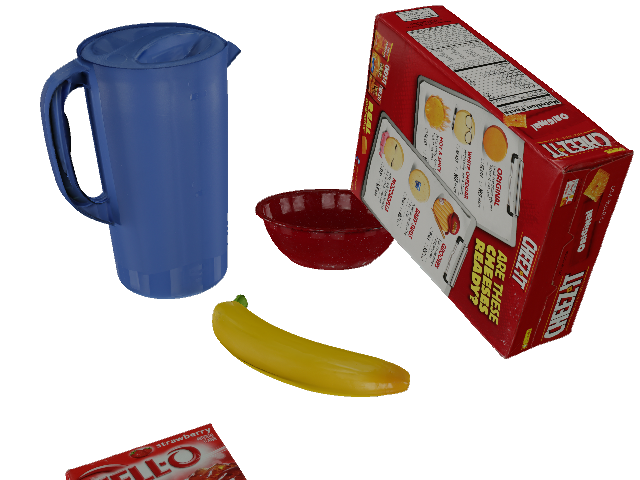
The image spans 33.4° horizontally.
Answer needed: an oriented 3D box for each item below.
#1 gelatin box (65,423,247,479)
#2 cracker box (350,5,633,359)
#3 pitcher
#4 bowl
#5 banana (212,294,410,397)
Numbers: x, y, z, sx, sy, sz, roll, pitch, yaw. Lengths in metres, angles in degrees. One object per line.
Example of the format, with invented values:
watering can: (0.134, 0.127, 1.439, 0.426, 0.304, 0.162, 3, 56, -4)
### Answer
gelatin box: (-0.087, 0.142, 0.585, 0.089, 0.030, 0.073, -15, 27, -20)
cracker box: (0.111, -0.048, 0.771, 0.072, 0.164, 0.214, -16, 45, -27)
pitcher: (-0.155, -0.069, 0.985, 0.149, 0.243, 0.145, 5, 28, 11)
bowl: (0.012, -0.009, 1.116, 0.162, 0.055, 0.162, 0, 17, 0)
banana: (-0.024, 0.081, 0.826, 0.069, 0.037, 0.198, -28, 37, -36)
